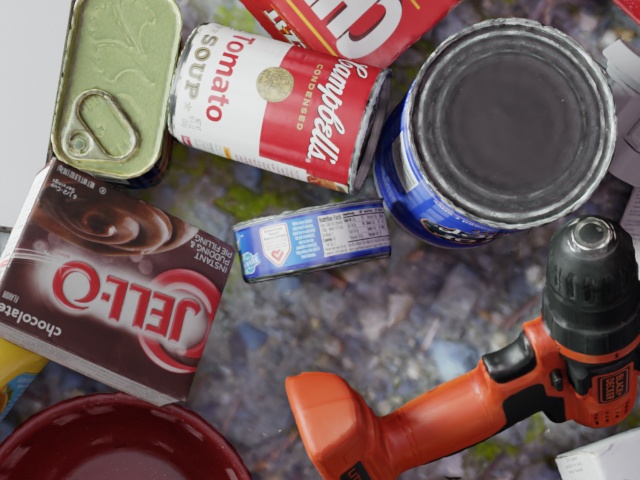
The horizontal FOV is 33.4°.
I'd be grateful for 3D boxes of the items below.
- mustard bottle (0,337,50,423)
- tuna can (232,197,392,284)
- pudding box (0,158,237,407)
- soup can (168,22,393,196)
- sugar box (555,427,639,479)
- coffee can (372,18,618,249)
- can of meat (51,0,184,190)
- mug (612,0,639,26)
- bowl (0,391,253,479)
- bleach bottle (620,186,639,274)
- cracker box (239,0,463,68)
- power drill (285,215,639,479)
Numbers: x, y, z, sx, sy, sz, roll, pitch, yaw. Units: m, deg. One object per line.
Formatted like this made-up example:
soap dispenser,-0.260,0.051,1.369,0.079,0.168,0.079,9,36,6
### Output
mustard bottle,-0.193,0.085,0.569,0.058,0.096,0.191,37,85,0
tuna can,-0.004,0.001,0.592,0.086,0.086,0.034,-11,88,-4
pudding box,-0.108,0.024,0.550,0.113,0.039,0.090,27,63,-20
soup can,-0.020,-0.069,0.558,0.102,0.068,0.068,17,85,8
sugar box,0.205,0.189,0.586,0.093,0.048,0.176,-13,78,-24
coffee can,0.087,-0.050,0.574,0.102,0.140,0.103,0,86,-4
can of meat,-0.107,-0.080,0.592,0.057,0.084,0.102,9,86,-3
mug,0.194,-0.177,0.605,0.081,0.117,0.093,44,82,5
bowl,-0.111,0.163,0.589,0.162,0.055,0.162,0,86,-3
bleach bottle,0.244,-0.066,0.606,0.068,0.103,0.251,26,83,-32
cracker box,0.037,-0.210,0.604,0.213,0.072,0.164,-44,101,-6
power drill,0.081,0.072,0.558,0.187,0.184,0.057,-21,53,2
